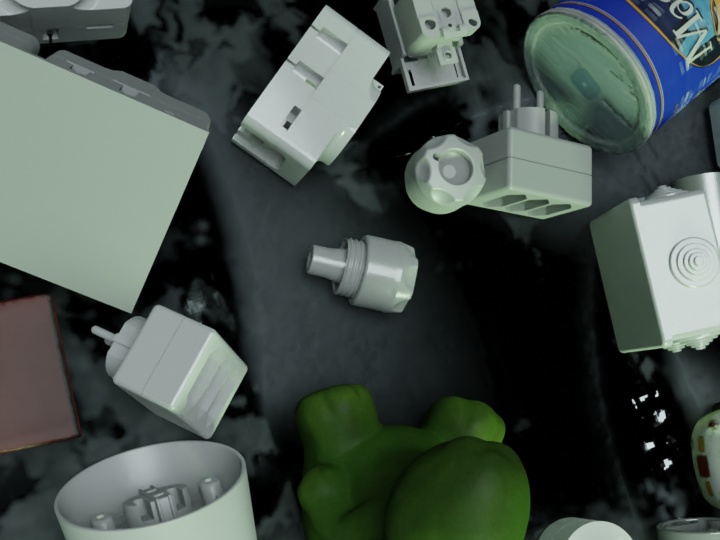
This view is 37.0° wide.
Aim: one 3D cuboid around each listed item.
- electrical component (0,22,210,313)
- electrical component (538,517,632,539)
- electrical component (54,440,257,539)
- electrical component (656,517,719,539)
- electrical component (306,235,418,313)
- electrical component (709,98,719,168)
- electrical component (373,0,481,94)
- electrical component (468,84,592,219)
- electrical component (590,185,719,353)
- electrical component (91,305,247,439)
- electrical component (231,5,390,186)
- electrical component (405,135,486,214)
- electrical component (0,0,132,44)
[{"bbox_3d":[-0.184,-0.068,0.560,0.186,0.060,0.105,23,105,-12],"label":"electrical component"},{"bbox_3d":[0.150,0.215,0.626,0.052,0.074,0.138,-10,84,-17],"label":"electrical component"},{"bbox_3d":[-0.104,0.128,0.557,0.099,0.099,0.064,-15,92,-18],"label":"electrical component"},{"bbox_3d":[0.213,0.180,0.662,0.055,0.055,0.047,-3,86,-17],"label":"electrical component"},{"bbox_3d":[0.000,0.000,0.635,0.062,0.043,0.043,12,78,-12],"label":"electrical component"},{"bbox_3d":[0.294,-0.048,0.718,0.089,0.062,0.150,-3,82,-17],"label":"electrical component"},{"bbox_3d":[0.042,-0.155,0.661,0.042,0.064,0.081,-15,85,-19],"label":"electrical component"},{"bbox_3d":[0.104,-0.077,0.668,0.066,0.047,0.076,9,78,-30],"label":"electrical component"},{"bbox_3d":[0.185,0.002,0.660,0.048,0.099,0.099,-12,84,-5],"label":"electrical component"},{"bbox_3d":[-0.112,0.049,0.587,0.077,0.065,0.047,22,73,18],"label":"electrical component"},{"bbox_3d":[-0.026,-0.100,0.639,0.056,0.050,0.089,35,73,-8],"label":"electrical component"},{"bbox_3d":[0.047,-0.054,0.647,0.043,0.062,0.043,3,80,-15],"label":"electrical component"},{"bbox_3d":[-0.177,-0.160,0.603,0.089,0.056,0.050,-8,83,-17],"label":"electrical component"}]
